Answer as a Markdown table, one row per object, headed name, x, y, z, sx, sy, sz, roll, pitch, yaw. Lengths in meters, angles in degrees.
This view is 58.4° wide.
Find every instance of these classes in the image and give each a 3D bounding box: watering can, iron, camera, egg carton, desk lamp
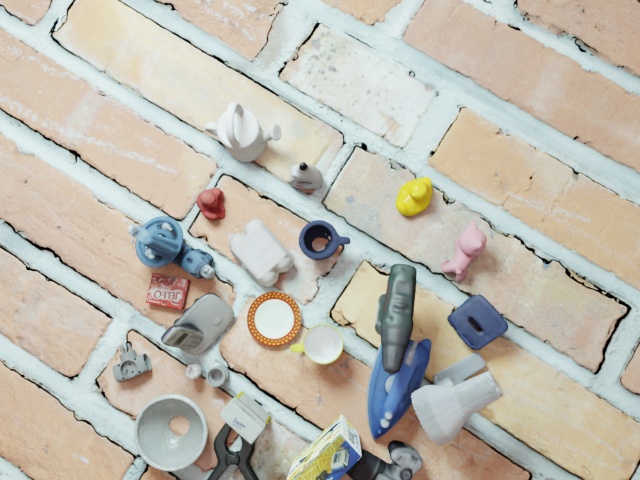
| name | x | y | z | sx | sy | sz | roll | pitch | yaw |
| --- | --- | --- | --- | --- | --- | --- | --- | --- | --- |
| watering can | -0.178 | -0.255 | 1.318 | 0.173 | 0.194 | 0.101 | -15 | 82 | 0 |
| iron | 0.166 | 0.329 | 1.261 | 0.118 | 0.141 | 0.258 | 19 | 84 | 4 |
| camera | 0.136 | 0.508 | 1.260 | 0.136 | 0.101 | 0.143 | 29 | 85 | 5 |
| egg carton | -0.139 | 0.032 | 1.344 | 0.107 | 0.069 | 0.150 | -43 | 83 | -3 |
| desk lamp | 0.293 | 0.331 | 1.220 | 0.203 | 0.213 | 0.118 | -30 | 83 | -2 |

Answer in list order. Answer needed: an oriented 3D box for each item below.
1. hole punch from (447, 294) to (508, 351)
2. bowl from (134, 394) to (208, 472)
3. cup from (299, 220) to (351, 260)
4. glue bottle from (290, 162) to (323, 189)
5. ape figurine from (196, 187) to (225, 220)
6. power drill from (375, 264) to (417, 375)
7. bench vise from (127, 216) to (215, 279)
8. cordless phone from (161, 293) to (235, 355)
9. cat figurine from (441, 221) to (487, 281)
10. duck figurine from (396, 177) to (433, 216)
| name | x | y | z | sx | sy | sz | roll | pitch | yaw |
| --- | --- | --- | --- | --- | --- | --- | --- | --- | --- |
| hole punch | 0.356 | 0.189 | 1.297 | 0.101 | 0.091 | 0.108 | -40 | 83 | -3 |
| bowl | -0.329 | 0.431 | 1.299 | 0.167 | 0.075 | 0.167 | 0 | 83 | 2 |
| cup | 0.012 | 0.005 | 1.329 | 0.117 | 0.095 | 0.092 | 0 | 83 | 2 |
| glue bottle | -0.035 | -0.152 | 1.311 | 0.078 | 0.173 | 0.037 | 0 | 83 | 2 |
| ape figurine | -0.259 | -0.091 | 1.352 | 0.076 | 0.092 | 0.078 | 31 | 85 | 6 |
| power drill | 0.165 | 0.169 | 1.246 | 0.075 | 0.208 | 0.230 | 8 | 83 | 3 |
| bench vise | -0.329 | 0.010 | 1.277 | 0.207 | 0.220 | 0.121 | 13 | 84 | 4 |
| cordless phone | -0.275 | 0.186 | 1.271 | 0.094 | 0.185 | 0.147 | 39 | 86 | 6 |
| cat figurine | 0.335 | 0.026 | 1.304 | 0.067 | 0.118 | 0.128 | 27 | 85 | 5 |
| duck figurine | 0.224 | -0.106 | 1.340 | 0.077 | 0.086 | 0.104 | 42 | 86 | 6 |
